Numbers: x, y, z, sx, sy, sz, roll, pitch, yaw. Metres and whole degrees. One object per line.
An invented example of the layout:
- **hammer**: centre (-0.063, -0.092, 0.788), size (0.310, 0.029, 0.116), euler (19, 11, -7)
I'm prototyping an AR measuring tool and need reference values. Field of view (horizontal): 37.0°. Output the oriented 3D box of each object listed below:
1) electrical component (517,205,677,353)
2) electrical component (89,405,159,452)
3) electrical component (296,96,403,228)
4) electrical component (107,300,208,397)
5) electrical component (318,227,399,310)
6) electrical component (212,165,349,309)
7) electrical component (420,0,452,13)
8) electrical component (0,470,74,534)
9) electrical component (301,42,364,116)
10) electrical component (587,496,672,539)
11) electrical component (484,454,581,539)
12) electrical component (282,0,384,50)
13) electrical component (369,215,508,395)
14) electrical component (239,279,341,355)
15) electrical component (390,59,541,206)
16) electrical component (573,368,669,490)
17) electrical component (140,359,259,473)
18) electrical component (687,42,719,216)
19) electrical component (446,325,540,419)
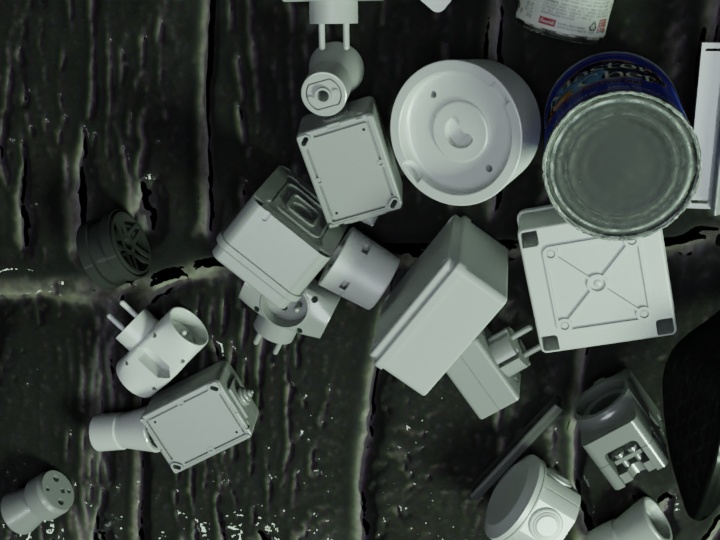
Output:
- **electrical component**: centre (0.186, 0.001, 0.845), size (0.109, 0.056, 0.108), euler (-10, 109, 14)
- **electrical component**: centre (-0.215, 0.147, 0.987), size (0.065, 0.044, 0.044), euler (-7, 110, 18)
- **electrical component**: centre (-0.005, -0.081, 0.848), size (0.062, 0.061, 0.096), euler (-16, 114, 10)
- **electrical component**: centre (-0.187, 0.060, 0.945), size (0.079, 0.043, 0.077), euler (44, 112, -8)
- **electrical component**: centre (0.000, 0.000, 0.881), size (0.047, 0.055, 0.055), euler (31, 114, -6)
- **electrical component**: centre (-0.061, -0.027, 0.849), size (0.078, 0.113, 0.057), euler (39, 110, -6)
- **electrical component**: centre (0.069, -0.236, 0.773), size (0.050, 0.055, 0.089), euler (39, 113, -6)
- **electrical component**: centre (-0.309, 0.222, 1.032), size (0.055, 0.045, 0.045), euler (-31, 103, 20)
- **electrical component**: centre (-0.023, -0.143, 0.820), size (0.044, 0.065, 0.044), euler (4, 119, 7)
- **electrical component**: centre (0.232, 0.231, 0.937), size (0.065, 0.044, 0.044), euler (-36, 101, 26)
- **electrical component**: centre (0.147, 0.203, 0.921), size (0.051, 0.080, 0.080), euler (32, 114, -9)
- **electrical component**: centre (-0.020, -0.205, 0.806), size (0.077, 0.043, 0.079), euler (2, 103, 10)
- **electrical component**: centre (0.064, 0.026, 0.850), size (0.056, 0.108, 0.108), euler (35, 113, -7)
- **electrical component**: centre (-0.066, 0.036, 0.912), size (0.077, 0.044, 0.079), euler (27, 113, -1)
- **electrical component**: centre (0.084, -0.108, 0.813), size (0.108, 0.060, 0.108), euler (11, 112, 29)
- **electrical component**: centre (0.210, 0.124, 0.871), size (0.050, 0.089, 0.055), euler (-33, 102, 20)
- **electrical component**: centre (-0.135, 0.124, 0.955), size (0.096, 0.061, 0.061), euler (-27, 104, 11)
- **electrical component**: centre (0.282, -0.106, 0.781), size (0.079, 0.063, 0.121), euler (3, 112, 10)
- **electrical component**: centre (0.115, 0.072, 0.891), size (0.077, 0.047, 0.065), euler (-32, 103, 20)
